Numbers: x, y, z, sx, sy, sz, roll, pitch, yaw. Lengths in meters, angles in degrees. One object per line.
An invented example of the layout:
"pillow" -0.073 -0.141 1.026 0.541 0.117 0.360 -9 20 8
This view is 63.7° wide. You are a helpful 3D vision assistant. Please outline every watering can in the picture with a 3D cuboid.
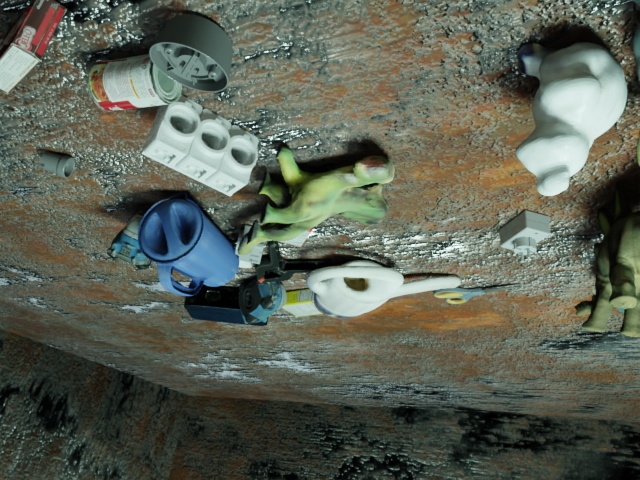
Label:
"watering can" 0.126 0.113 1.185 0.347 0.106 0.220 7 156 -18

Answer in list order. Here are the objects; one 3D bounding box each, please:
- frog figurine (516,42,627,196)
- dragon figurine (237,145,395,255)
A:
"frog figurine" 0.282 -0.134 0.576 0.122 0.163 0.135 -3 150 17
"dragon figurine" 0.003 -0.046 0.913 0.242 0.124 0.403 8 156 -17
